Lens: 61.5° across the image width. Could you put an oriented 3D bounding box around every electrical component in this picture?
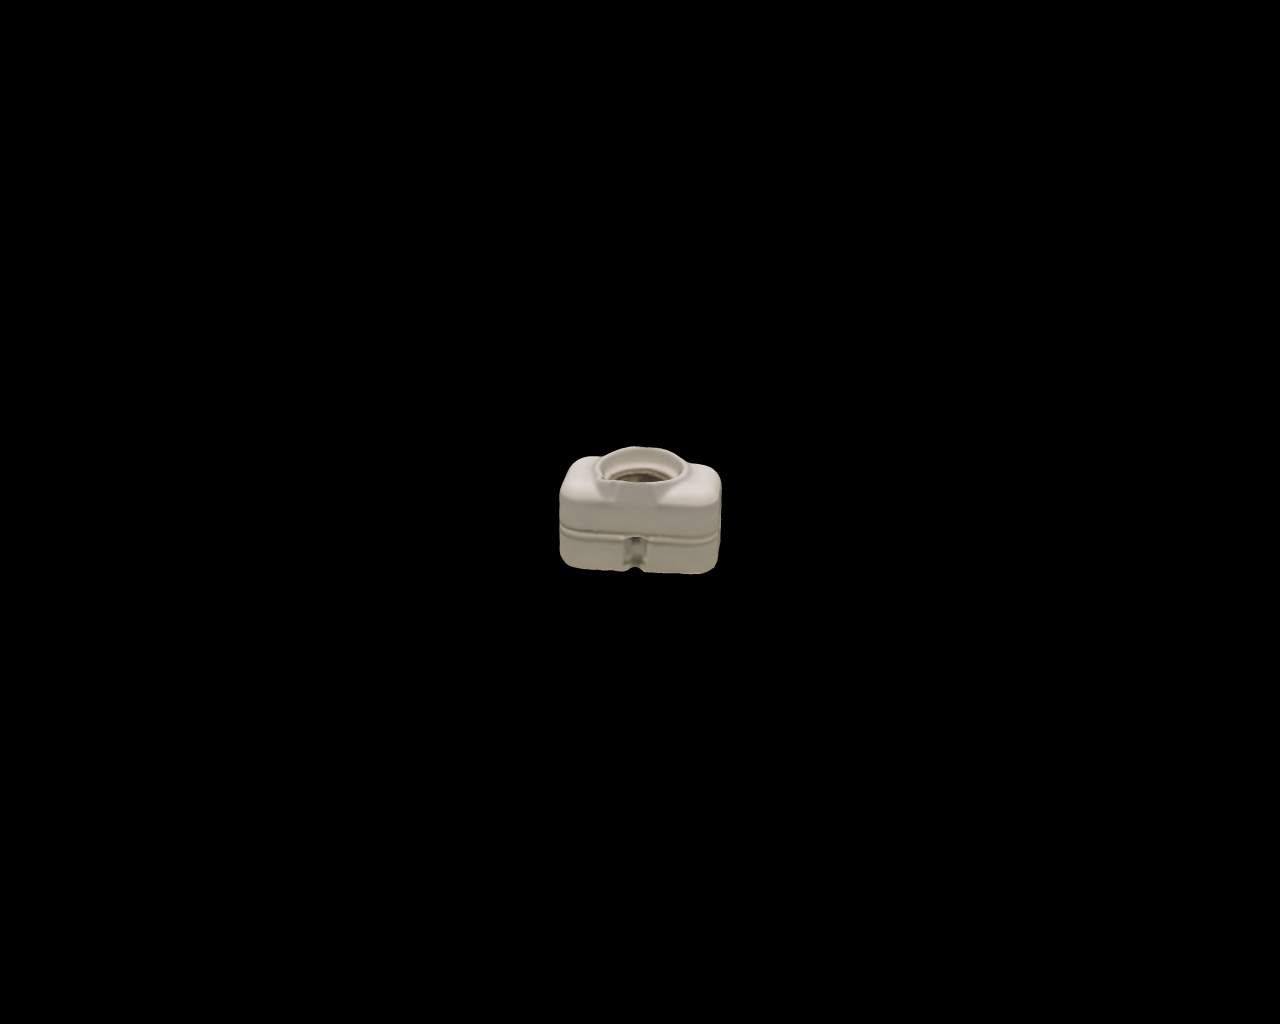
[{"bbox_3d":[0.001,-0.003,0.650,0.095,0.059,0.054,4,28,7],"label":"electrical component"}]
